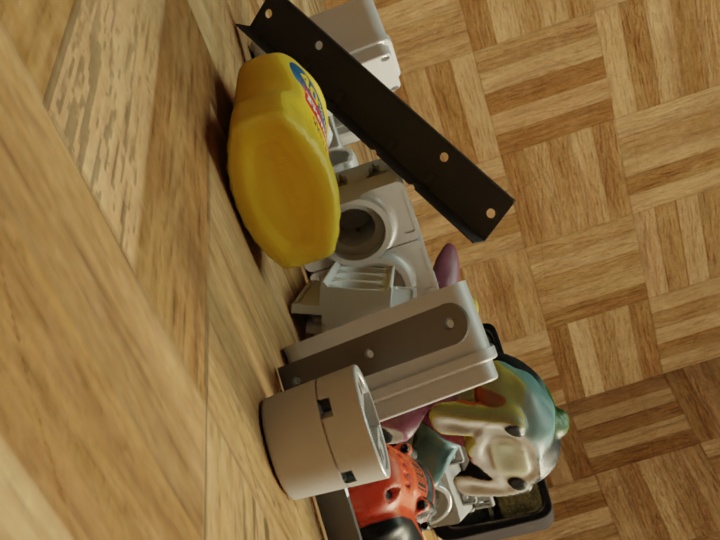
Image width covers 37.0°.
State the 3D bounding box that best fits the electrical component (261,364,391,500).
[{"bbox_3d":[-0.016,0.077,0.506,0.055,0.047,0.055,-18,90,-86],"label":"electrical component"}]

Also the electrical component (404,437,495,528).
[{"bbox_3d":[0.070,0.178,1.022,0.063,0.079,0.121,-21,94,-63],"label":"electrical component"}]

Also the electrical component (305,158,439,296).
[{"bbox_3d":[0.009,0.001,0.832,0.061,0.089,0.150,-99,170,-62],"label":"electrical component"}]

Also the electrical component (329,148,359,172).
[{"bbox_3d":[-0.023,-0.066,0.923,0.095,0.054,0.059,-97,169,-66],"label":"electrical component"}]

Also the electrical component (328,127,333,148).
[{"bbox_3d":[-0.048,-0.116,0.883,0.081,0.043,0.043,63,10,-64],"label":"electrical component"}]

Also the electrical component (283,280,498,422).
[{"bbox_3d":[0.020,0.053,0.625,0.078,0.113,0.057,25,45,-83],"label":"electrical component"}]

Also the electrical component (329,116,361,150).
[{"bbox_3d":[-0.023,-0.139,1.055,0.066,0.077,0.047,5,67,-85],"label":"electrical component"}]

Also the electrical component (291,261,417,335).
[{"bbox_3d":[-0.002,0.033,0.730,0.121,0.079,0.063,-68,162,-83],"label":"electrical component"}]

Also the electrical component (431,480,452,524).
[{"bbox_3d":[0.053,0.188,0.950,0.065,0.044,0.044,-109,179,-63],"label":"electrical component"}]

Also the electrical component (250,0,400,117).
[{"bbox_3d":[-0.027,-0.174,0.914,0.078,0.113,0.057,57,13,-73],"label":"electrical component"}]
